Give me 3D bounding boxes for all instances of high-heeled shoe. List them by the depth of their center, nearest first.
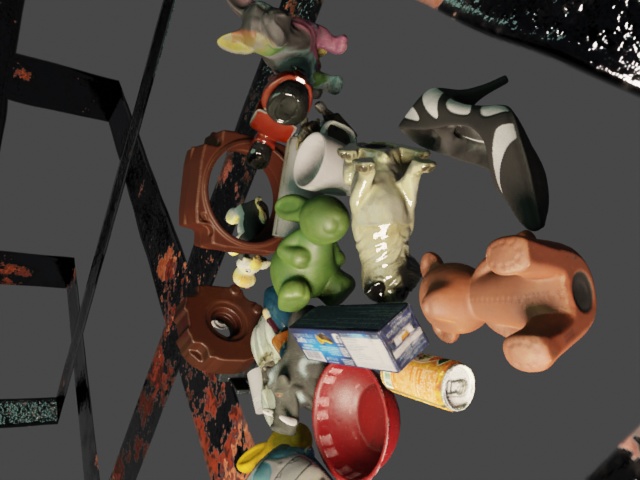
[{"bbox_3d":[0.155,-0.090,0.589,0.145,0.086,0.249,-24,42,30],"label":"high-heeled shoe"}]

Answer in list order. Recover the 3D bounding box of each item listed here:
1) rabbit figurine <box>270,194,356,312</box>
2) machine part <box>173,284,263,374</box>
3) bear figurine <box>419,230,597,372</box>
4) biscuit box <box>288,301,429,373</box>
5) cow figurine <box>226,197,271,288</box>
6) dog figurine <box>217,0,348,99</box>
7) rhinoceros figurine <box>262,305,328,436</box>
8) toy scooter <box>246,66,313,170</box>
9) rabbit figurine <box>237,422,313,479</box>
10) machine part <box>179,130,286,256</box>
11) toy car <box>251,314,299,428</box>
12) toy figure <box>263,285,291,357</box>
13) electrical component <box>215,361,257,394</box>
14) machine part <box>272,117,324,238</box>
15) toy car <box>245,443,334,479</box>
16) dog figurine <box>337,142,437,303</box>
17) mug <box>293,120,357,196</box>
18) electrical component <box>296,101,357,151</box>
[{"bbox_3d":[-0.002,-0.002,0.781,0.170,0.121,0.159,114,149,-41],"label":"rabbit figurine"},{"bbox_3d":[-0.180,0.160,0.988,0.056,0.179,0.179,-48,46,37],"label":"machine part"},{"bbox_3d":[0.158,0.056,0.536,0.196,0.132,0.120,-9,87,49],"label":"bear figurine"},{"bbox_3d":[0.041,0.121,0.686,0.203,0.063,0.059,-11,111,56],"label":"biscuit box"},{"bbox_3d":[-0.130,0.005,1.039,0.098,0.068,0.167,-25,64,45],"label":"cow figurine"},{"bbox_3d":[-0.071,-0.317,0.882,0.192,0.219,0.108,13,90,56],"label":"dog figurine"},{"bbox_3d":[-0.025,0.192,0.797,0.073,0.112,0.190,0,75,55],"label":"rhinoceros figurine"},{"bbox_3d":[-0.064,-0.209,0.855,0.184,0.075,0.135,-50,21,45],"label":"toy scooter"},{"bbox_3d":[-0.059,0.369,0.835,0.162,0.122,0.173,-15,57,64],"label":"rabbit figurine"},{"bbox_3d":[-0.134,-0.078,0.937,0.087,0.201,0.201,-6,78,54],"label":"machine part"},{"bbox_3d":[-0.078,0.216,0.919,0.073,0.056,0.202,-49,46,40],"label":"toy car"},{"bbox_3d":[-0.054,0.148,0.894,0.057,0.064,0.154,74,178,-61],"label":"toy figure"},{"bbox_3d":[-0.163,0.243,1.027,0.119,0.075,0.047,33,111,59],"label":"electrical component"},{"bbox_3d":[-0.029,-0.083,0.894,0.079,0.079,0.243,8,90,57],"label":"machine part"},{"bbox_3d":[-0.020,0.347,0.711,0.162,0.109,0.103,44,146,14],"label":"toy car"},{"bbox_3d":[0.079,-0.026,0.714,0.172,0.121,0.190,-76,-11,-67],"label":"dog figurine"},{"bbox_3d":[0.027,-0.113,0.787,0.081,0.107,0.109,-6,70,54],"label":"mug"},{"bbox_3d":[0.011,-0.154,0.837,0.045,0.102,0.078,-6,52,56],"label":"electrical component"}]
